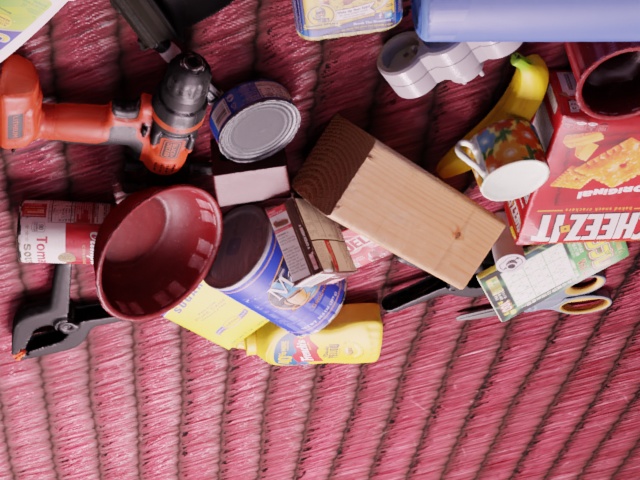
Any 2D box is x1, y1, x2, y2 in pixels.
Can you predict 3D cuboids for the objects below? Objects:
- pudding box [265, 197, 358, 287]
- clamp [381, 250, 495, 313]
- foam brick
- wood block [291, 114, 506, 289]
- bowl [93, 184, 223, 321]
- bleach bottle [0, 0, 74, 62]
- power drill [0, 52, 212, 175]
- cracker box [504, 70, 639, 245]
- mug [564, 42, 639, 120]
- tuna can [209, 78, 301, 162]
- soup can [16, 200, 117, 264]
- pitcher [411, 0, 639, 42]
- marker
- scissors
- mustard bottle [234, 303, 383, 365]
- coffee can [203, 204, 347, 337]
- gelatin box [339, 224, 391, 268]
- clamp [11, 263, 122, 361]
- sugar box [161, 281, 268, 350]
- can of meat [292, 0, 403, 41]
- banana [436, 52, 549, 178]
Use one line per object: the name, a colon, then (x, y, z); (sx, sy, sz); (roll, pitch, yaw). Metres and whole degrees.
pudding box: (-0.007, 0.002, 1.143); (0.039, 0.090, 0.113); (-25, 171, 18)
clamp: (0.157, 0.037, 1.289); (0.171, 0.039, 0.120); (-11, 148, -3)
foam brick: (-0.072, -0.074, 1.102); (0.078, 0.053, 0.051); (-9, 143, 1)
wood block: (0.084, -0.037, 1.117); (0.205, 0.090, 0.091); (28, 98, -36)
bowl: (-0.179, 0.003, 1.111); (0.161, 0.055, 0.162); (-31, 139, -31)
bleach bottle: (-0.308, -0.181, 0.924); (0.102, 0.068, 0.251); (28, 133, -34)
power drill: (-0.201, -0.124, 0.993); (0.187, 0.057, 0.185); (7, 152, -14)
cracker box: (0.301, -0.082, 1.129); (0.164, 0.072, 0.214); (-1, 143, -6)
mug: (0.287, -0.170, 1.005); (0.117, 0.081, 0.093); (17, 136, -27)
tuna can: (-0.064, -0.117, 1.043); (0.086, 0.034, 0.086); (-19, 149, -13)
soup can: (-0.270, -0.008, 1.146); (0.102, 0.068, 0.068); (2, 142, -9)
pitcher: (0.199, -0.236, 0.886); (0.243, 0.149, 0.145); (-3, 157, 1)
marker: (-0.127, -0.163, 1.007); (0.020, 0.020, 0.121); (-24, 139, 21)
scissors: (0.280, 0.072, 1.371); (0.201, 0.016, 0.096); (-2, 141, -6)
mustard bottle: (-0.019, 0.123, 1.358); (0.191, 0.058, 0.096); (-2, 143, -5)
coffee can: (-0.051, 0.036, 1.206); (0.103, 0.103, 0.140); (-30, 137, 27)
gelatin box: (0.058, -0.009, 1.222); (0.089, 0.030, 0.073); (-23, 139, 20)
clamp: (-0.296, 0.093, 1.298); (0.164, 0.036, 0.210); (26, 131, -36)
sugar box: (-0.141, 0.063, 1.269); (0.093, 0.048, 0.176); (-38, 136, 23)
can of meat: (0.022, -0.223, 0.920); (0.102, 0.057, 0.084); (-7, 145, 2)
banana: (0.181, -0.128, 1.078); (0.069, 0.037, 0.198); (0, 147, -19)
